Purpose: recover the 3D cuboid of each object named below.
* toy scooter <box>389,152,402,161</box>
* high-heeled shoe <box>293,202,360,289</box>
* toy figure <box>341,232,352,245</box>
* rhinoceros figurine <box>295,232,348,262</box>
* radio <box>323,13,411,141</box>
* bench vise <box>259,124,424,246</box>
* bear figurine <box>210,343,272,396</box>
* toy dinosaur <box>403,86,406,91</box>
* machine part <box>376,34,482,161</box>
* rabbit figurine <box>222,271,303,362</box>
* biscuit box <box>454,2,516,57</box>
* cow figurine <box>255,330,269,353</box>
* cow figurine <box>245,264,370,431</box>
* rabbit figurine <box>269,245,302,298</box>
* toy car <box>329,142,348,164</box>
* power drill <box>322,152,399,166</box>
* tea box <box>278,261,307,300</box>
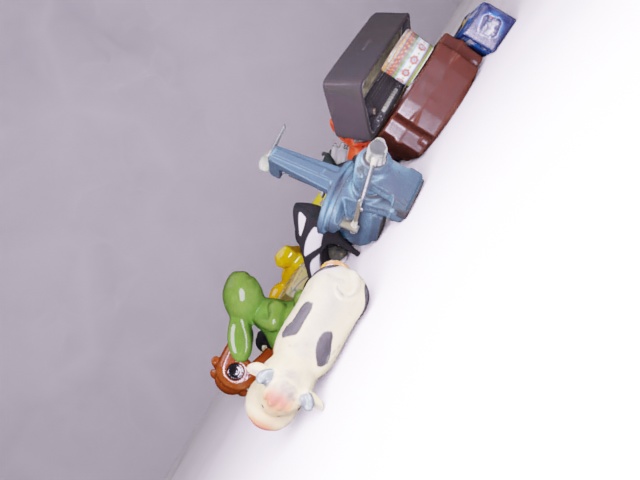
[{"bbox_3d":[0.151,-0.220,1.129,0.135,0.075,0.184,79,-149,-50],"label":"toy scooter"},{"bbox_3d":[-0.029,0.039,0.985,0.248,0.145,0.086,-53,5,41],"label":"high-heeled shoe"},{"bbox_3d":[0.081,-0.071,0.983,0.180,0.082,0.089,-59,4,26],"label":"toy figure"},{"bbox_3d":[-0.002,-0.003,1.100,0.190,0.073,0.112,29,102,64],"label":"rhinoceros figurine"},{"bbox_3d":[0.093,-0.288,0.950,0.229,0.073,0.131,-58,-31,-31],"label":"radio"},{"bbox_3d":[0.018,-0.082,0.776,0.129,0.241,0.223,-62,-12,-16],"label":"bench vise"},{"bbox_3d":[-0.183,0.292,1.231,0.132,0.120,0.195,-55,-3,-18],"label":"bear figurine"},{"bbox_3d":[0.167,-0.266,1.467,0.471,0.105,0.198,-67,12,-9],"label":"toy dinosaur"},{"bbox_3d":[0.188,-0.243,0.951,0.201,0.087,0.201,-56,3,2],"label":"machine part"},{"bbox_3d":[-0.095,0.127,0.914,0.159,0.170,0.121,-57,2,3],"label":"rabbit figurine"},{"bbox_3d":[0.275,-0.358,0.931,0.059,0.063,0.203,-58,2,16],"label":"biscuit box"},{"bbox_3d":[-0.113,0.214,1.315,0.167,0.068,0.098,-59,6,51],"label":"cow figurine"},{"bbox_3d":[-0.012,0.114,0.579,0.195,0.085,0.127,-58,-4,-15],"label":"cow figurine"},{"bbox_3d":[-0.075,0.102,1.377,0.173,0.122,0.162,-59,-2,10],"label":"rabbit figurine"},{"bbox_3d":[0.046,-0.154,1.406,0.056,0.073,0.201,-121,43,-71],"label":"toy car"},{"bbox_3d":[0.102,-0.192,1.284,0.207,0.085,0.232,-7,43,29],"label":"power drill"},{"bbox_3d":[-0.042,0.112,1.194,0.098,0.068,0.169,-59,4,-20],"label":"tea box"}]
